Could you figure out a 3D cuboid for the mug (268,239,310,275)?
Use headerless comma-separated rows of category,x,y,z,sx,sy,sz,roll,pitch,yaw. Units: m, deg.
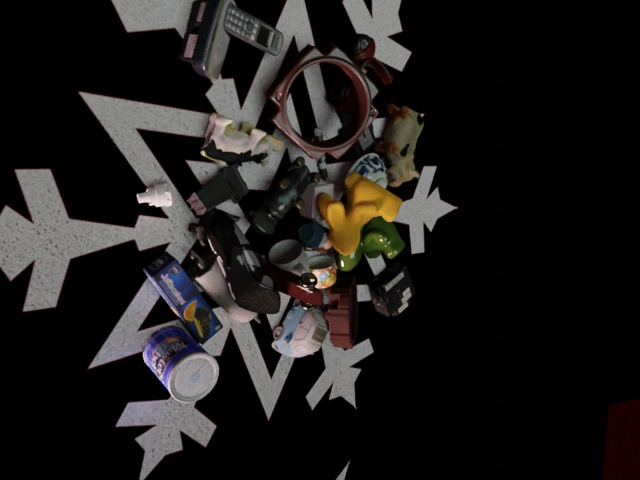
mug,-0.055,0.066,1.220,0.081,0.110,0.107,-41,137,-20

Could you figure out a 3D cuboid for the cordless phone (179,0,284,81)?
cordless phone,-0.156,-0.360,1.009,0.184,0.089,0.146,10,98,-44

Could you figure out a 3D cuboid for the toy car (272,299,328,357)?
toy car,-0.031,0.217,1.289,0.109,0.103,0.161,35,84,-41

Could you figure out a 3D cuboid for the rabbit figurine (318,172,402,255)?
rabbit figurine,0.075,-0.051,1.182,0.162,0.122,0.173,25,97,-32

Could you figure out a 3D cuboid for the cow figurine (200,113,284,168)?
cow figurine,-0.153,-0.186,1.077,0.167,0.068,0.098,15,102,-37

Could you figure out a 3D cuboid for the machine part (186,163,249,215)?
machine part,-0.201,-0.097,1.073,0.139,0.039,0.084,-36,117,-41

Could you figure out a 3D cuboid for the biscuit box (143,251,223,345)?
biscuit box,-0.275,0.119,1.089,0.063,0.059,0.202,-40,126,-21

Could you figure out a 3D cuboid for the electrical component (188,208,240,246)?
electrical component,-0.214,-0.024,1.098,0.102,0.045,0.078,19,94,-41

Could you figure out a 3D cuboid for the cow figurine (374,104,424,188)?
cow figurine,0.204,-0.226,1.339,0.127,0.086,0.194,12,96,-34

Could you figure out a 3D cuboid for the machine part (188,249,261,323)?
machine part,-0.198,0.099,1.134,0.079,0.079,0.243,-50,128,-14

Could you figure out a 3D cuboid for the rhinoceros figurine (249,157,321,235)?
rhinoceros figurine,-0.080,-0.095,1.146,0.073,0.112,0.190,44,64,-22

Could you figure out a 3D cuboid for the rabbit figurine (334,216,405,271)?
rabbit figurine,0.103,0.003,1.308,0.170,0.121,0.158,-35,117,-28

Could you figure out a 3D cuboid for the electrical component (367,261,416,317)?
electrical component,0.198,0.142,1.473,0.115,0.058,0.134,-34,124,-22

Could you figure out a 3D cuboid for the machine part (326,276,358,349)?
machine part,0.058,0.176,1.318,0.179,0.056,0.179,-1,90,-78

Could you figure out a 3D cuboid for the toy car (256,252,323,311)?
toy car,-0.080,0.085,1.151,0.053,0.202,0.089,-52,153,-43

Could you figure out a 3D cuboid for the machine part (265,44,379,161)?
machine part,0.005,-0.281,1.107,0.201,0.087,0.201,40,95,-23

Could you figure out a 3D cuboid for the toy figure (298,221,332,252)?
toy figure,-0.004,-0.003,1.232,0.064,0.058,0.154,-39,161,10

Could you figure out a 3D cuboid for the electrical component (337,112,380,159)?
electrical component,0.084,-0.258,1.254,0.075,0.048,0.119,-40,127,-22

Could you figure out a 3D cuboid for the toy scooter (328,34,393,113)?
toy scooter,0.102,-0.357,1.214,0.135,0.075,0.183,24,86,-36

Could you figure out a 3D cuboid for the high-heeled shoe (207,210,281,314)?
high-heeled shoe,-0.154,0.050,1.101,0.086,0.145,0.248,-23,141,5
